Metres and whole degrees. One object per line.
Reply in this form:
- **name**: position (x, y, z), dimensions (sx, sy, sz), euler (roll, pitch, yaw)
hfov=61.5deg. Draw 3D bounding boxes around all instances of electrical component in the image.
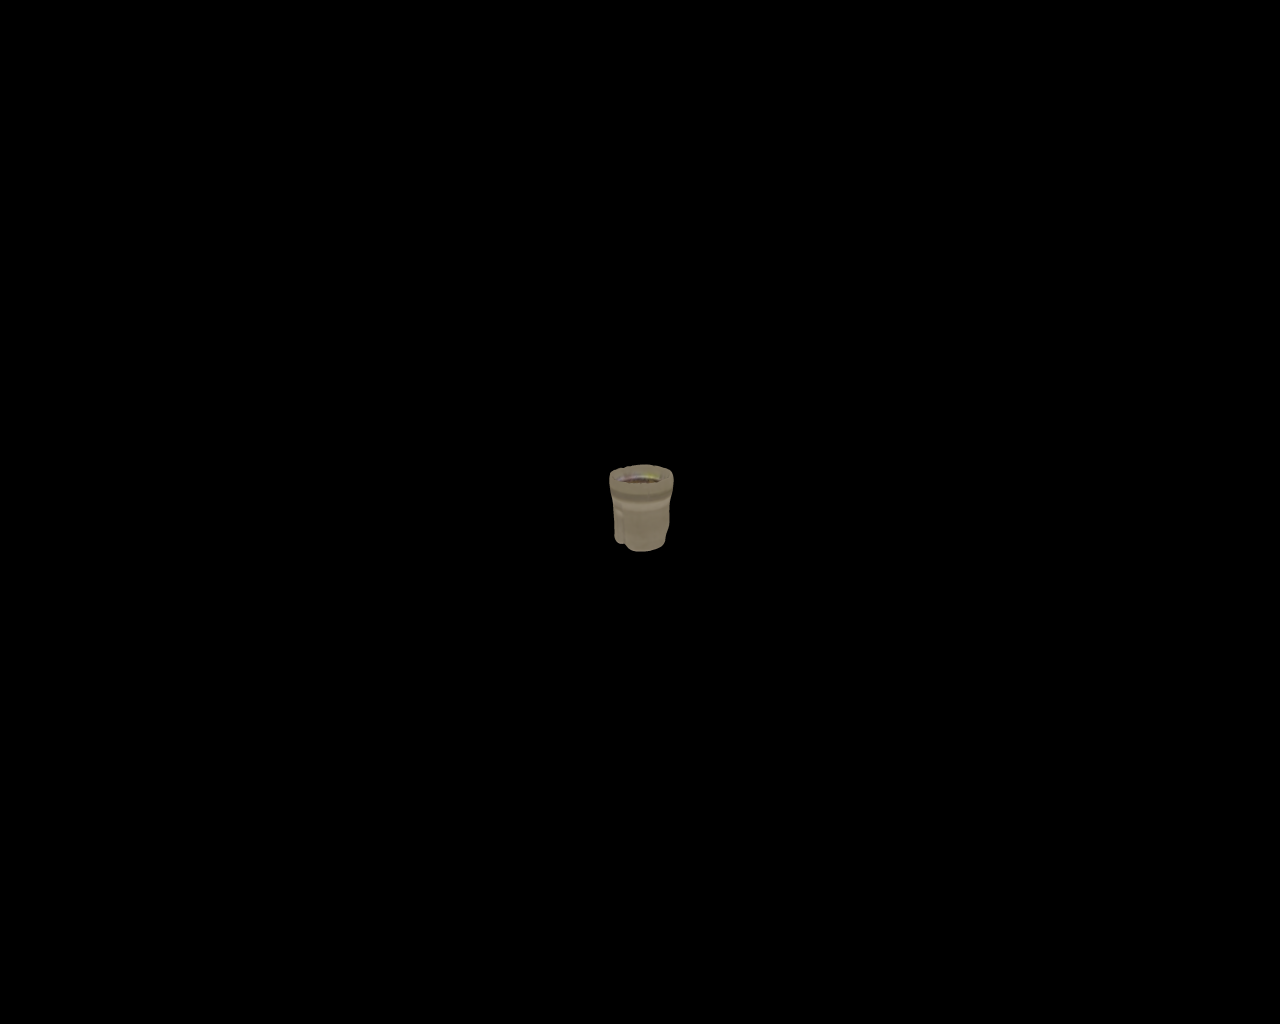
- **electrical component**: position (0.001, -0.003, 0.650), dimensions (0.040, 0.046, 0.040), euler (0, 20, 0)
